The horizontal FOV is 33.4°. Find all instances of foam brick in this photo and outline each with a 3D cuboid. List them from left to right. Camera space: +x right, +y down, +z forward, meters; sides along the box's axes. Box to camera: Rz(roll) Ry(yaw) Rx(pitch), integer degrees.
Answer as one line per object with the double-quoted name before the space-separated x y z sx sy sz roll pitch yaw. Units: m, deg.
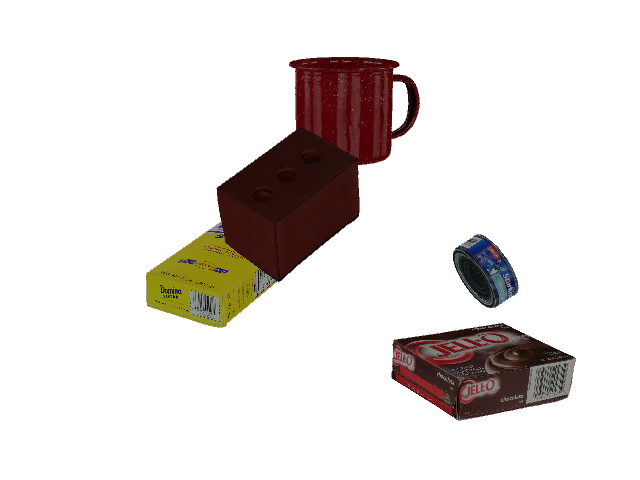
"foam brick" -0.020 -0.024 0.678 0.053 0.051 0.078 32 57 30

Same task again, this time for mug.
"mug" 0.031 -0.112 0.910 0.117 0.081 0.093 -7 17 -24

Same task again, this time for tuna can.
"tuna can" 0.195 0.037 1.273 0.033 0.086 0.086 -32 8 -13

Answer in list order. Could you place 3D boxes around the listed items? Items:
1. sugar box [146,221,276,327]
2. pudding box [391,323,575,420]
"sugar box" -0.096 0.026 1.126 0.093 0.048 0.176 15 31 22
"pudding box" 0.125 0.099 0.828 0.113 0.039 0.090 -3 16 -30
